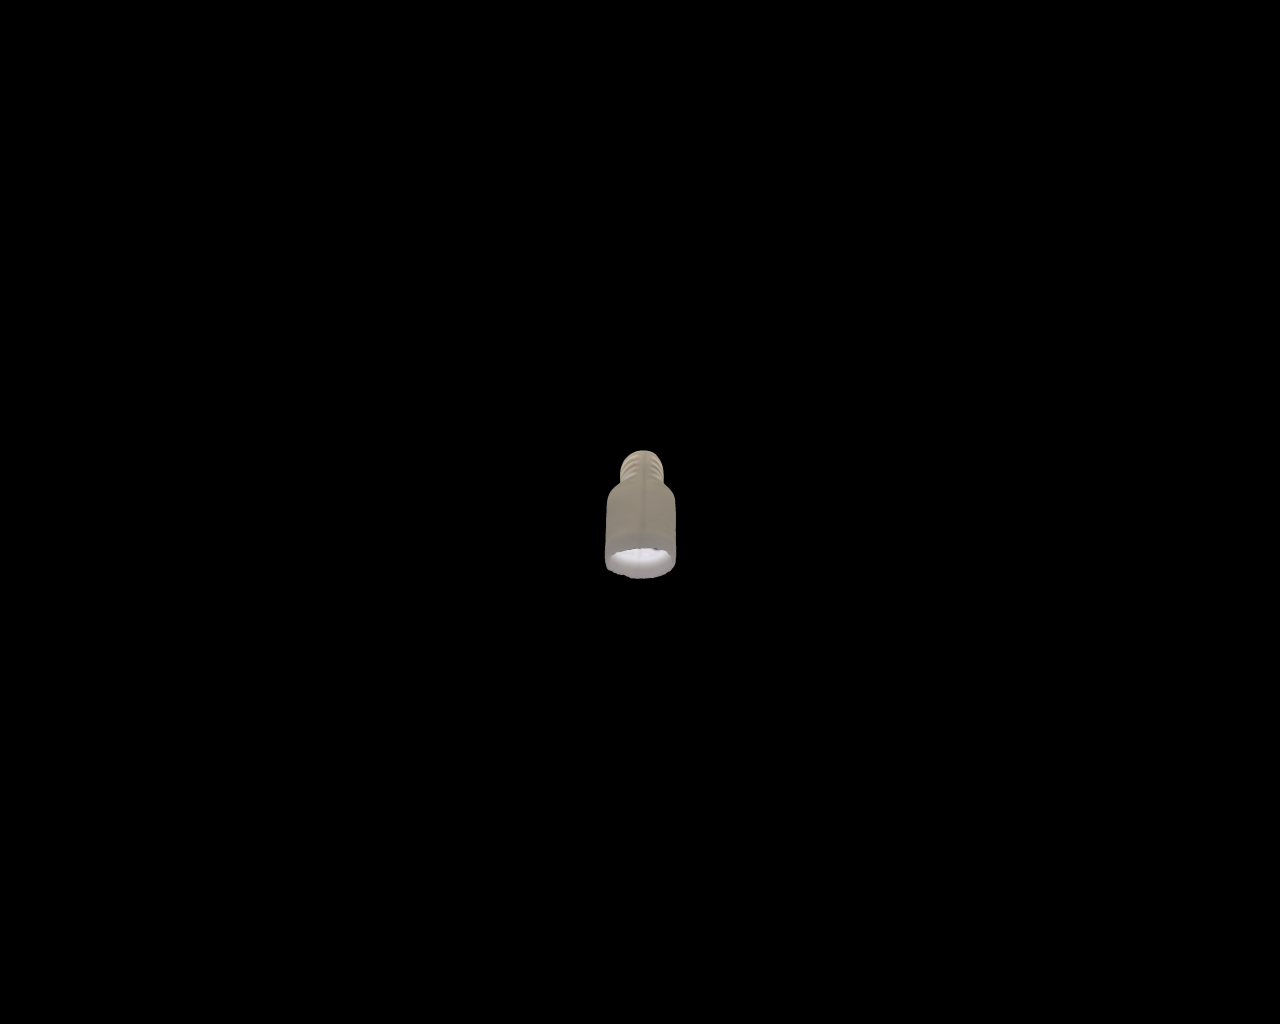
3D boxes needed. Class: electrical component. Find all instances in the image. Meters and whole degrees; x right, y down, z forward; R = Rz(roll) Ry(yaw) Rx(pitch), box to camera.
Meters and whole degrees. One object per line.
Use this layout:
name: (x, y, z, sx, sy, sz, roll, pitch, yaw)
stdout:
electrical component: (0.001, -0.003, 0.650, 0.043, 0.081, 0.043, 0, -32, 0)
